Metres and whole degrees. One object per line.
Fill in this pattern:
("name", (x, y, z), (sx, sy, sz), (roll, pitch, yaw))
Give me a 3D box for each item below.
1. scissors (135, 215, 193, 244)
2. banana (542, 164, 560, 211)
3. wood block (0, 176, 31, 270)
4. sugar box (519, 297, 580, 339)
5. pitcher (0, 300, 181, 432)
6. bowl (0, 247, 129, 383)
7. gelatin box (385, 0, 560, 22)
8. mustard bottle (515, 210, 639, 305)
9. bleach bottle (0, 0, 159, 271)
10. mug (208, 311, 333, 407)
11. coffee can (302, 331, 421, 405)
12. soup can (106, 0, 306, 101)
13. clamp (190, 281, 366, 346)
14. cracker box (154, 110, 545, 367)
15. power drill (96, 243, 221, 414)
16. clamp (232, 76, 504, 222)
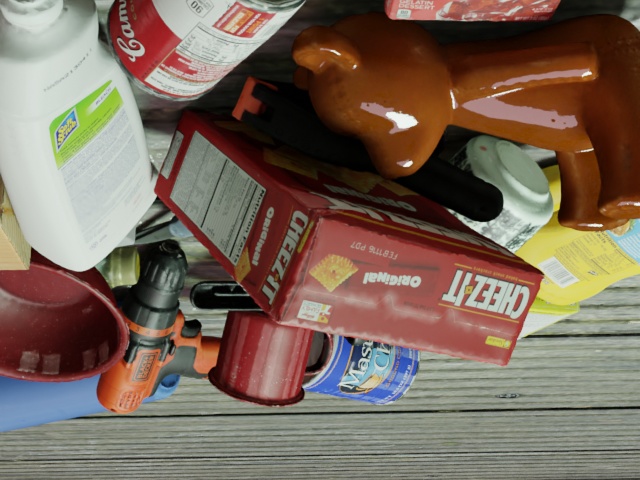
("scissors", (-0.117, -0.024, 0.854), (0.202, 0.016, 0.096), (3, 142, 42))
("banana", (0.118, -0.031, 0.819), (0.198, 0.037, 0.069), (-4, 160, 10))
("wood block", (-0.305, -0.034, 0.721), (0.206, 0.090, 0.091), (1, 160, -3))
("sugar box", (0.183, 0.074, 1.109), (0.093, 0.048, 0.176), (6, 163, -18))
("pitcher", (-0.279, 0.128, 1.133), (0.243, 0.145, 0.149), (-11, -160, 17))
("bowl", (-0.225, 0.046, 0.833), (0.162, 0.055, 0.162), (2, 139, 2))
("gelatin box", (0.080, -0.138, 0.526), (0.089, 0.030, 0.073), (0, 160, -4))
("mustard bottle", (0.236, -0.013, 0.825), (0.096, 0.058, 0.192), (41, 137, -22))
("bleach bottle", (-0.146, -0.076, 0.624), (0.068, 0.102, 0.251), (31, 155, 9))
("mug", (-0.040, 0.098, 0.988), (0.117, 0.081, 0.093), (6, -165, -26))
("coffee can", (0.024, 0.117, 1.136), (0.103, 0.103, 0.140), (-18, 155, 40))
("soup can", (-0.054, -0.119, 0.520), (0.068, 0.068, 0.102), (11, 157, -30))
("clamp", (-0.008, 0.050, 0.952), (0.165, 0.036, 0.209), (11, -171, 18))
("cracker box", (0.010, -0.008, 0.669), (0.163, 0.072, 0.214), (13, -165, -31))
("power drill", (-0.113, 0.083, 1.033), (0.187, 0.057, 0.185), (3, 124, -38))
("clamp", (0.033, -0.058, 0.662), (0.171, 0.039, 0.120), (11, -162, -29))
